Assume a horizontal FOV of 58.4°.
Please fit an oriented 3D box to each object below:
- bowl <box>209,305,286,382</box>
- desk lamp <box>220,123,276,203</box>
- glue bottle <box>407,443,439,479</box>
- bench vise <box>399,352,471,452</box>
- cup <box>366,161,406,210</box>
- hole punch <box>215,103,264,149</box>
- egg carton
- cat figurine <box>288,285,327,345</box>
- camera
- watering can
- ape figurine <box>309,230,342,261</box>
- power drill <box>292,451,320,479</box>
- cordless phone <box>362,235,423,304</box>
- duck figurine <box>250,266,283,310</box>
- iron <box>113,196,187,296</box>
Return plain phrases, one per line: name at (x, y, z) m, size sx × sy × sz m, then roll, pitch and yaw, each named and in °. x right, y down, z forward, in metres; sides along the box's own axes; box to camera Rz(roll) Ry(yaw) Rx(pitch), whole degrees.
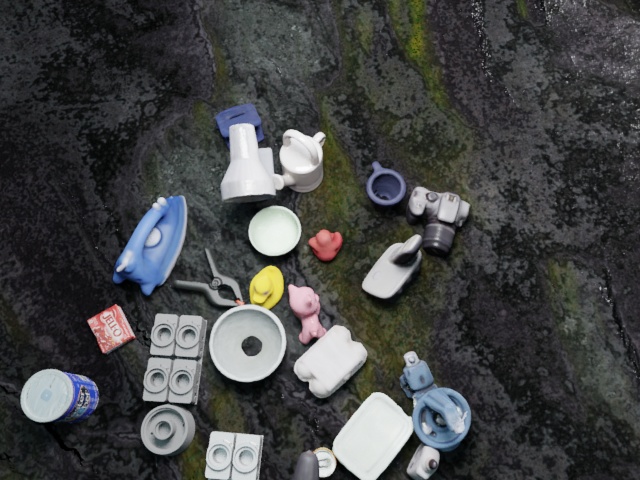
bowl at (-0.154, 0.231, 1.261) m, size 0.167 × 0.075 × 0.167 m, roll 0°, pitch 72°, yaw 1°
desk lamp at (-0.164, -0.159, 1.316) m, size 0.118 × 0.213 × 0.203 m, roll -7°, pitch 72°, yaw -1°
glue bottle at (0.212, 0.443, 1.136) m, size 0.037 × 0.173 × 0.078 m, roll 31°, pitch 75°, yaw 11°
bench vise at (0.221, 0.330, 1.149) m, size 0.121 × 0.220 × 0.207 m, roll -42°, pitch 76°, yaw -12°
cup at (0.148, -0.121, 1.363) m, size 0.092 × 0.095 × 0.117 m, roll -21°, pitch 73°, yaw -6°
hole punch at (-0.204, -0.291, 1.423) m, size 0.109 × 0.091 × 0.101 m, roll -22°, pitch 73°, yaw -6°
egg carton at (0.024, 0.266, 1.250) m, size 0.150 × 0.069 × 0.107 m, roll -43°, pitch 76°, yaw -12°
cat figurine at (-0.028, 0.159, 1.261) m, size 0.067 × 0.118 × 0.128 m, roll -16°, pitch 72°, yaw -4°
camera at (0.269, -0.043, 1.333) m, size 0.143 × 0.101 × 0.137 m, roll 16°, pitch 73°, yaw 6°
watering can at (-0.046, -0.186, 1.334) m, size 0.101 × 0.194 × 0.173 m, roll 15°, pitch 73°, yaw 6°
ape figurine at (0.012, 0.005, 1.324) m, size 0.077 × 0.092 × 0.076 m, roll 6°, pitch 72°, yaw 3°
power drill at (-0.034, 0.520, 1.095) m, size 0.075 × 0.208 × 0.230 m, roll 6°, pitch 72°, yaw 3°
cordless phone at (0.166, 0.058, 1.257) m, size 0.094 × 0.185 × 0.148 m, roll 33°, pitch 75°, yaw 11°
duck figurine at (-0.124, 0.103, 1.296) m, size 0.077 × 0.086 × 0.105 m, roll 19°, pitch 73°, yaw 7°
iron at (-0.385, -0.013, 1.308) m, size 0.118 × 0.141 × 0.258 m, roll 20°, pitch 73°, yaw 7°
